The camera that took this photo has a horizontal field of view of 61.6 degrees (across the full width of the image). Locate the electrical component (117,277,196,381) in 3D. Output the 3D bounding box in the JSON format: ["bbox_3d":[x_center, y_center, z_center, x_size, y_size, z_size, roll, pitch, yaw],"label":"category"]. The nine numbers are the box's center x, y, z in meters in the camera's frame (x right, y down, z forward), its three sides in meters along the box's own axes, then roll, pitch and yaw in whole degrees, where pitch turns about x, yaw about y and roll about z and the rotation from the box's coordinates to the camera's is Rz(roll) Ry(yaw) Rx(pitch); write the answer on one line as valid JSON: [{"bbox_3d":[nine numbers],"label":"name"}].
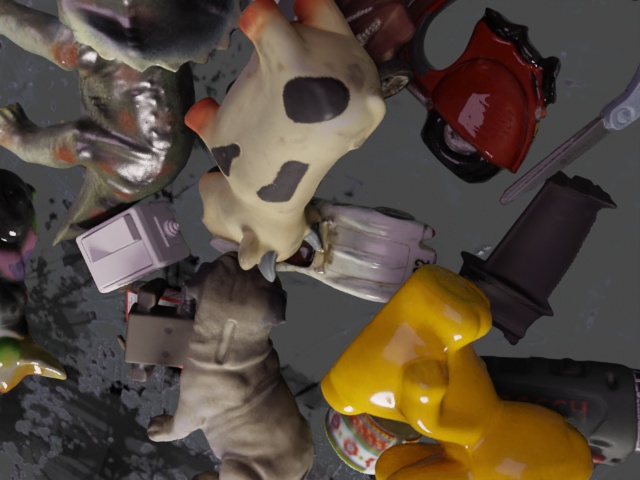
[{"bbox_3d":[-0.155,0.082,0.510,0.078,0.045,0.102,1,107,-10],"label":"electrical component"}]

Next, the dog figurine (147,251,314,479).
[{"bbox_3d":[-0.050,0.122,0.445,0.172,0.121,0.190,31,125,11],"label":"dog figurine"}]

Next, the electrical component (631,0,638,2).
[{"bbox_3d":[0.239,-0.220,0.339,0.119,0.048,0.075,-31,90,24],"label":"electrical component"}]

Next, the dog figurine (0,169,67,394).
[{"bbox_3d":[-0.341,0.056,0.573,0.109,0.191,0.219,2,132,37],"label":"dog figurine"}]

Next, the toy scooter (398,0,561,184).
[{"bbox_3d":[0.105,-0.139,0.387,0.184,0.075,0.135,49,116,9],"label":"toy scooter"}]

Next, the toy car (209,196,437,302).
[{"bbox_3d":[-0.001,-0.001,0.462,0.202,0.056,0.073,15,105,17],"label":"toy car"}]

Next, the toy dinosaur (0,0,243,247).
[{"bbox_3d":[-0.168,-0.114,0.450,0.192,0.131,0.404,24,137,9],"label":"toy dinosaur"}]

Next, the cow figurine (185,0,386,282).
[{"bbox_3d":[-0.027,-0.056,0.370,0.127,0.085,0.195,53,138,4],"label":"cow figurine"}]

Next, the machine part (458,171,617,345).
[{"bbox_3d":[0.162,0.010,0.418,0.084,0.039,0.138,38,112,15],"label":"machine part"}]

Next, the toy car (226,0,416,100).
[{"bbox_3d":[-0.011,-0.117,0.409,0.202,0.053,0.089,-28,81,50],"label":"toy car"}]

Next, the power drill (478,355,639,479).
[{"bbox_3d":[0.199,0.192,0.419,0.232,0.086,0.207,9,108,19],"label":"power drill"}]

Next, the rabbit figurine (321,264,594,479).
[{"bbox_3d":[0.093,0.118,0.362,0.173,0.122,0.162,38,88,9],"label":"rabbit figurine"}]
